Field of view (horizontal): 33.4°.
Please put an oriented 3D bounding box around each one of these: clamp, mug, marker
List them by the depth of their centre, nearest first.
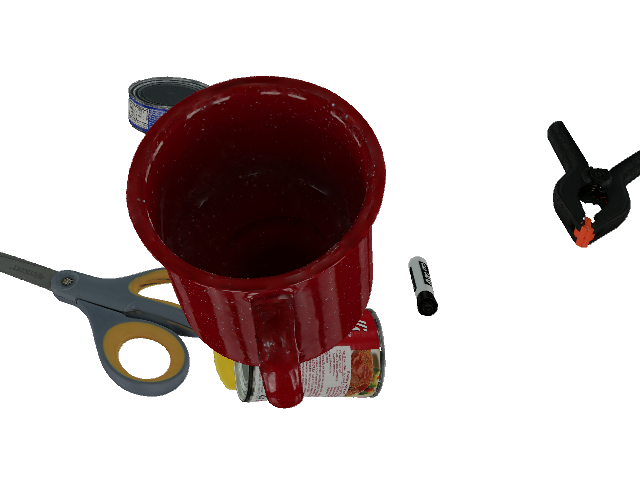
[{"bbox_3d":[-0.019,0.008,0.407,0.093,0.117,0.081,-10,-31,-2],"label":"mug"},{"bbox_3d":[0.098,0.043,1.022,0.020,0.020,0.121,0,18,1],"label":"marker"},{"bbox_3d":[0.280,-0.065,1.127,0.120,0.039,0.171,17,46,20],"label":"clamp"}]

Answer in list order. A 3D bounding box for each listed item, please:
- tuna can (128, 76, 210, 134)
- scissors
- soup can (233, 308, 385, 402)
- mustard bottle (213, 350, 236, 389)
[{"bbox_3d":[-0.145,-0.130,1.046,0.086,0.034,0.086,5,27,-3],"label":"tuna can"},{"bbox_3d":[-0.150,0.044,0.639,0.202,0.096,0.016,5,-40,9],"label":"scissors"},{"bbox_3d":[-0.010,0.086,0.800,0.102,0.068,0.069,-1,0,-14],"label":"soup can"},{"bbox_3d":[-0.082,0.071,1.159,0.058,0.096,0.191,-1,28,-1],"label":"mustard bottle"}]
